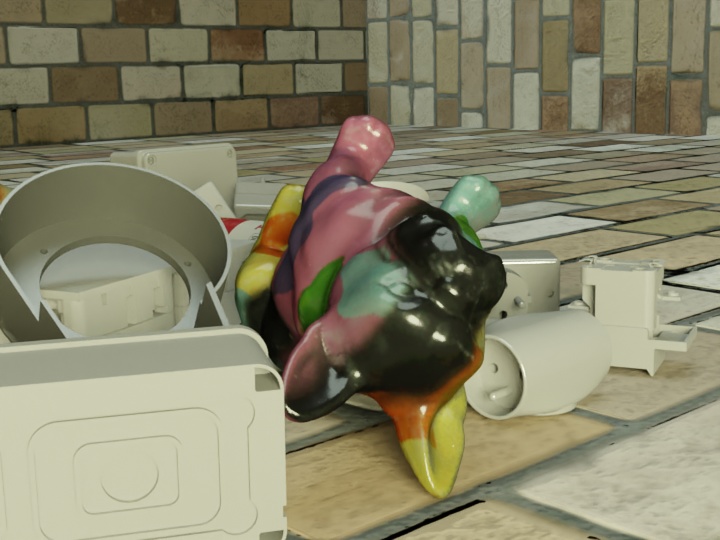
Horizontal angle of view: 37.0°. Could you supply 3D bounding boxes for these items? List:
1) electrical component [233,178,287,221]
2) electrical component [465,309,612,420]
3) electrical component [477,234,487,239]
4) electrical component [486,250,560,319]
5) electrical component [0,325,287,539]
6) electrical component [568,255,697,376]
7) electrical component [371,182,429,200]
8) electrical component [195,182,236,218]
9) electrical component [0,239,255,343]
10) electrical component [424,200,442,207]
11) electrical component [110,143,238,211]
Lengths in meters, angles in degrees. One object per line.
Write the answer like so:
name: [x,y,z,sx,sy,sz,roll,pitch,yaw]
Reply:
electrical component: [-0.091,-0.055,0.993,0.047,0.065,0.076,1,40,-4]
electrical component: [0.079,0.046,0.572,0.077,0.044,0.079,-11,15,-44]
electrical component: [0.075,-0.029,0.965,0.077,0.047,0.066,-6,11,-22]
electrical component: [0.094,0.016,0.723,0.083,0.047,0.075,-1,11,-1]
electrical component: [-0.087,0.065,0.397,0.113,0.078,0.057,-4,14,-15]
electrical component: [0.153,0.024,0.630,0.081,0.063,0.042,3,10,24]
electrical component: [0.005,-0.034,0.891,0.099,0.064,0.099,6,-18,2]
electrical component: [-0.141,-0.031,0.854,0.083,0.047,0.075,-33,-9,-7]
electrical component: [-0.156,0.022,0.683,0.105,0.060,0.186,4,12,26]
electrical component: [0.037,0.002,0.689,0.056,0.089,0.050,8,14,40]
electrical component: [-0.169,-0.060,0.996,0.056,0.108,0.109,5,12,44]
